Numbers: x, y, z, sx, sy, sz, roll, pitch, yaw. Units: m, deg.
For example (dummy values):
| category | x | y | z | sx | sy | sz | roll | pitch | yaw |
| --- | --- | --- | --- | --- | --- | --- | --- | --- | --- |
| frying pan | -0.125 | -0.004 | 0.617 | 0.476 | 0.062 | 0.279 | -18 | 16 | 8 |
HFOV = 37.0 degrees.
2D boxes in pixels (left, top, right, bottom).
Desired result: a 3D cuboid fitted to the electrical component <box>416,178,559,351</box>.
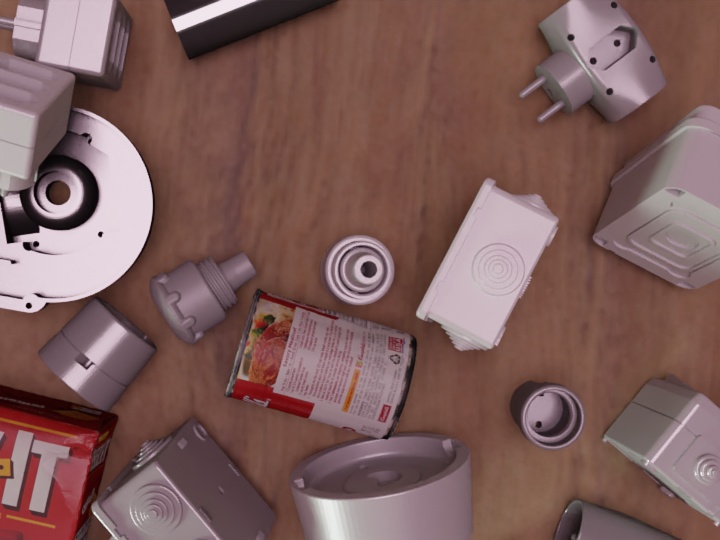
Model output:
| category | x | y | z | sx | sy | sz | roll | pitch | yaw |
| --- | --- | --- | --- | --- | --- | --- | --- | --- | --- |
| electrical component | 0.077 | 0.000 | 0.640 | 0.048 | 0.100 | 0.099 | 27 | 90 | 8 |

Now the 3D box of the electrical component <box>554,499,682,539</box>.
| category | x | y | z | sx | sy | sz | roll | pitch | yaw |
| --- | --- | --- | --- | --- | --- | --- | --- | --- | --- |
| electrical component | 0.159 | 0.195 | 0.678 | 0.077 | 0.044 | 0.079 | 22 | 90 | -5 |

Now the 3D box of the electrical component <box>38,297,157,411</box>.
| category | x | y | z | sx | sy | sz | roll | pitch | yaw |
| --- | --- | --- | --- | --- | --- | --- | --- | --- | --- |
| electrical component | -0.156 | 0.049 | 0.646 | 0.055 | 0.055 | 0.047 | 42 | 85 | -4 |

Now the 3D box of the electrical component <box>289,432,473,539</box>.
| category | x | y | z | sx | sy | sz | roll | pitch | yaw |
| --- | --- | --- | --- | --- | --- | --- | --- | --- | --- |
| electrical component | 0.016 | 0.143 | 0.637 | 0.108 | 0.108 | 0.060 | -10 | 99 | -4 |

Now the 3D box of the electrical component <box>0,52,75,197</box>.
| category | x | y | z | sx | sy | sz | roll | pitch | yaw |
| --- | --- | --- | --- | --- | --- | --- | --- | --- | --- |
| electrical component | -0.194 | -0.069 | 0.588 | 0.047 | 0.065 | 0.076 | 17 | 119 | -5 |

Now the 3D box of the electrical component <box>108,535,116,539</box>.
| category | x | y | z | sx | sy | sz | roll | pitch | yaw |
| --- | --- | --- | --- | --- | --- | --- | --- | --- | --- |
| electrical component | -0.122 | 0.203 | 0.633 | 0.099 | 0.099 | 0.064 | 40 | 95 | -4 |

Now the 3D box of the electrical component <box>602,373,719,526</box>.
| category | x | y | z | sx | sy | sz | roll | pitch | yaw |
| --- | --- | --- | --- | --- | --- | --- | --- | --- | --- |
| electrical component | 0.202 | 0.106 | 0.652 | 0.062 | 0.096 | 0.061 | 40 | 88 | -5 |

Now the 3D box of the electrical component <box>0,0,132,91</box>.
| category | x | y | z | sx | sy | sz | roll | pitch | yaw |
| --- | --- | --- | --- | --- | --- | --- | --- | --- | --- |
| electrical component | -0.180 | -0.139 | 0.631 | 0.077 | 0.066 | 0.047 | 10 | 91 | -5 |

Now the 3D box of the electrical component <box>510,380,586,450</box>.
| category | x | y | z | sx | sy | sz | roll | pitch | yaw |
| --- | --- | --- | --- | --- | --- | --- | --- | --- | --- |
| electrical component | 0.115 | 0.088 | 0.670 | 0.040 | 0.046 | 0.040 | 0 | 92 | -4 |

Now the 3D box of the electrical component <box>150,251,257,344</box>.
| category | x | y | z | sx | sy | sz | roll | pitch | yaw |
| --- | --- | --- | --- | --- | --- | --- | --- | --- | --- |
| electrical component | -0.093 | 0.012 | 0.655 | 0.062 | 0.048 | 0.048 | -32 | 94 | -9 |

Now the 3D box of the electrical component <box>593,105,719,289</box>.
| category | x | y | z | sx | sy | sz | roll | pitch | yaw |
| --- | --- | --- | --- | --- | --- | --- | --- | --- | --- |
| electrical component | 0.199 | -0.040 | 0.636 | 0.078 | 0.113 | 0.057 | 27 | 72 | -4 |

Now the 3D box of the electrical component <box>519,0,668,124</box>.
| category | x | y | z | sx | sy | sz | roll | pitch | yaw |
| --- | --- | --- | --- | --- | --- | --- | --- | --- | --- |
| electrical component | 0.136 | -0.123 | 0.666 | 0.079 | 0.043 | 0.077 | -37 | 94 | -2 |

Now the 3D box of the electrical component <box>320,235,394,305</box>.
| category | x | y | z | sx | sy | sz | roll | pitch | yaw |
| --- | --- | --- | --- | --- | --- | --- | --- | --- | --- |
| electrical component | 0.000 | 0.000 | 0.650 | 0.043 | 0.062 | 0.043 | 0 | 89 | -10 |

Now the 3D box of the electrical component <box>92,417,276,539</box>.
| category | x | y | z | sx | sy | sz | roll | pitch | yaw |
| --- | --- | --- | --- | --- | --- | --- | --- | --- | --- |
| electrical component | -0.099 | 0.142 | 0.632 | 0.048 | 0.099 | 0.099 | -38 | 94 | 11 |
